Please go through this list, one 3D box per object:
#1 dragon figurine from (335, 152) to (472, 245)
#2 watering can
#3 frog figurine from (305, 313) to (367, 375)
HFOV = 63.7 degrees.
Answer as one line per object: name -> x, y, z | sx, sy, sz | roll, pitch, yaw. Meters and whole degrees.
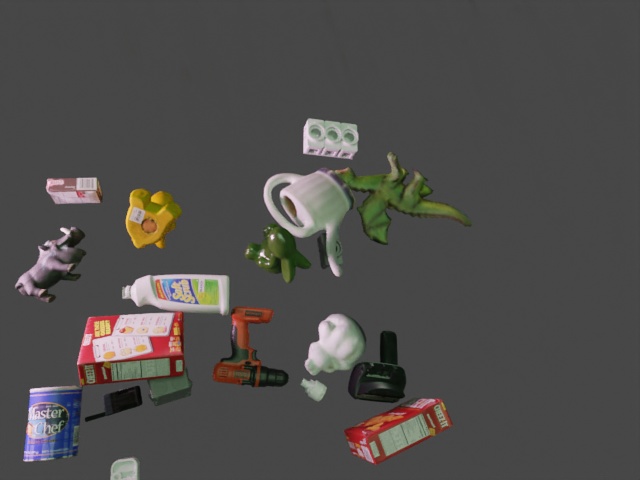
dragon figurine -> 0.220, -0.094, 1.492 | 0.411, 0.121, 0.244 | 39, 84, 3
watering can -> 0.004, -0.070, 1.381 | 0.227, 0.101, 0.352 | -32, 66, -26
frog figurine -> 0.032, 0.266, 1.291 | 0.161, 0.122, 0.136 | -26, 100, -32
